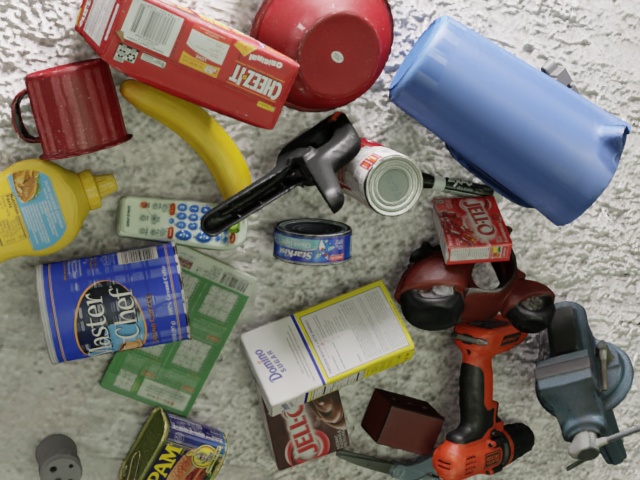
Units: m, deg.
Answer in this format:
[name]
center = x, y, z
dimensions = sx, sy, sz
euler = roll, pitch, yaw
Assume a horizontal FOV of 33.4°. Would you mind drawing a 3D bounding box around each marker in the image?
[marker]
center = 0.156, -0.061, 1.227
dimensions = 0.121, 0.020, 0.020
euler = 9, 102, -22

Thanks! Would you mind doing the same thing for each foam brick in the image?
[foam brick]
center = 0.099, 0.217, 1.269
dimensions = 0.078, 0.053, 0.051
euler = 18, 98, -24

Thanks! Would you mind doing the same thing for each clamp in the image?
[clamp]
center = -0.008, -0.073, 1.083
dimensions = 0.209, 0.165, 0.036
euler = -48, 123, -42

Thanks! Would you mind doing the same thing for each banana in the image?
[banana]
center = -0.125, -0.100, 1.092
dimensions = 0.037, 0.069, 0.197
euler = -21, 119, 34

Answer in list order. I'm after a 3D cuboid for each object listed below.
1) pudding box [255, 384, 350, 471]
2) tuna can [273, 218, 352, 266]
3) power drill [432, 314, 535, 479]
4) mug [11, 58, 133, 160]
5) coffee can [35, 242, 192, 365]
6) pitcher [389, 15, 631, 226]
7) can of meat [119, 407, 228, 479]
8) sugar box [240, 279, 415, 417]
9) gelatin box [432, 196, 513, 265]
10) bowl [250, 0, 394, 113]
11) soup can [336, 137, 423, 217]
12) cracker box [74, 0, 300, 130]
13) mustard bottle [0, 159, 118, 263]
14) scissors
[pudding box]
center = -0.021, 0.200, 1.228
dimensions = 0.090, 0.039, 0.113
euler = -17, 110, -14
[tuna can]
center = -0.008, 0.001, 1.150
dimensions = 0.086, 0.086, 0.034
euler = -2, 104, -19
[power drill]
center = 0.208, 0.187, 1.278
dimensions = 0.184, 0.057, 0.188
euler = -5, 101, -49
[mug]
center = -0.246, -0.127, 1.033
dimensions = 0.117, 0.093, 0.081
euler = -7, 106, 20
[coffee can]
center = -0.207, 0.063, 1.077
dimensions = 0.140, 0.103, 0.103
euler = -10, 109, -10
[pitcher]
center = 0.194, -0.127, 1.148
dimensions = 0.242, 0.145, 0.149
euler = 33, 106, -7
[can of meat]
center = -0.161, 0.245, 1.178
dimensions = 0.083, 0.057, 0.102
euler = 24, 105, -27
[sugar box]
center = 0.008, 0.120, 1.188
dimensions = 0.176, 0.093, 0.048
euler = -21, 156, -11
[gelatin box]
center = 0.170, -0.013, 1.201
dimensions = 0.073, 0.089, 0.030
euler = -3, 131, -5
[bowl]
center = 0.011, -0.198, 1.097
dimensions = 0.162, 0.055, 0.162
euler = -9, 120, -16
[soup can]
center = 0.060, -0.068, 1.144
dimensions = 0.068, 0.102, 0.068
euler = -5, 107, -18
[cracker box]
center = -0.130, -0.178, 0.982
dimensions = 0.164, 0.214, 0.072
euler = 20, 99, -24
[mustard bottle]
center = -0.293, -0.028, 1.052
dimensions = 0.191, 0.058, 0.096
euler = -20, 102, -13
[scissors]
center = 0.108, 0.266, 1.293
dimensions = 0.201, 0.016, 0.096
euler = 42, 83, -34
